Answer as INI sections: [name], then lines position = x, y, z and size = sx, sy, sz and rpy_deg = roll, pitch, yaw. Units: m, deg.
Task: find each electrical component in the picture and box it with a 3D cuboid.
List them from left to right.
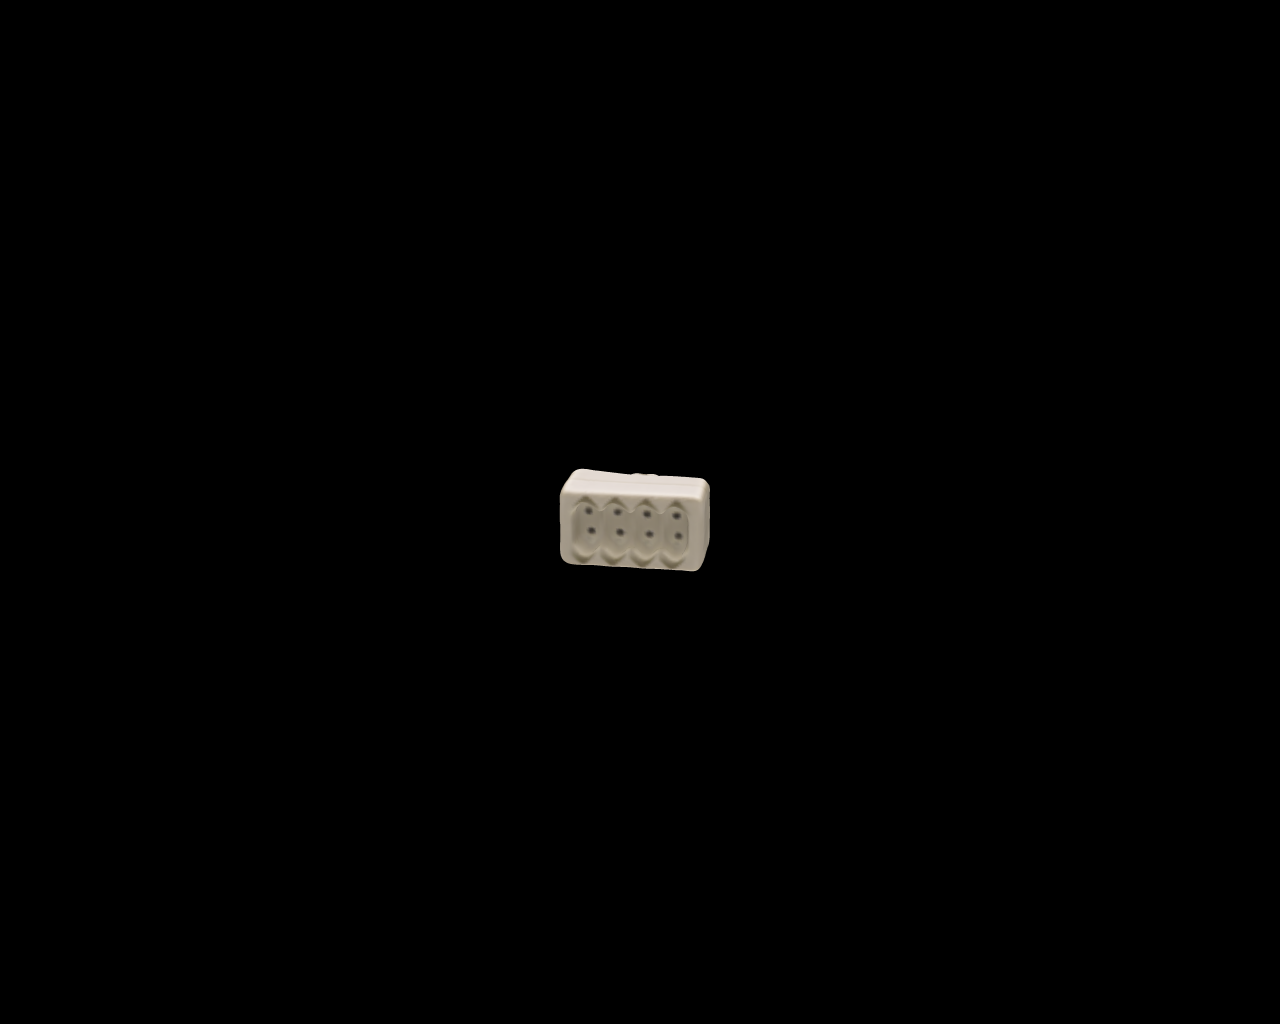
[electrical component]
position = 0.001, -0.003, 0.650
size = 0.083, 0.047, 0.076
rpy_deg = 4, 24, 9
